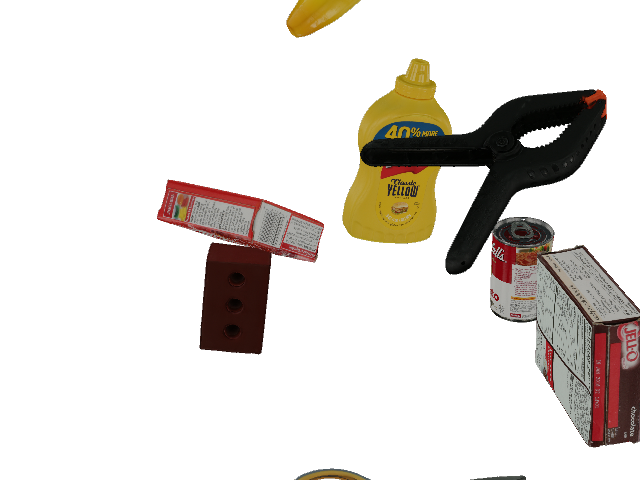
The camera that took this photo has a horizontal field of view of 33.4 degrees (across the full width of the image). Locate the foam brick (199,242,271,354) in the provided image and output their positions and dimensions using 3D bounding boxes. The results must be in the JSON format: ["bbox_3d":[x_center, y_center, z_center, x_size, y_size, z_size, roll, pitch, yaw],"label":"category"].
[{"bbox_3d":[-0.070,0.047,0.880,0.053,0.078,0.051,5,14,-2],"label":"foam brick"}]

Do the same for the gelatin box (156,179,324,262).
[{"bbox_3d":[-0.050,-0.011,0.690,0.073,0.030,0.089,13,-3,28],"label":"gelatin box"}]

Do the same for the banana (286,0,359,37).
[{"bbox_3d":[0.034,-0.224,0.779,0.070,0.197,0.037,-8,-40,40],"label":"banana"}]

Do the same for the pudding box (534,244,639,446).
[{"bbox_3d":[0.174,0.066,0.696,0.039,0.090,0.113,-7,24,-7],"label":"pudding box"}]

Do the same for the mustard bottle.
[{"bbox_3d":[0.084,-0.092,1.097,0.096,0.192,0.058,3,26,-14],"label":"mustard bottle"}]

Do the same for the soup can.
[{"bbox_3d":[0.228,0.033,1.212,0.068,0.102,0.068,-2,29,1],"label":"soup can"}]

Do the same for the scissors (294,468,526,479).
[{"bbox_3d":[0.073,0.223,0.855,0.201,0.016,0.096,6,44,-5],"label":"scissors"}]

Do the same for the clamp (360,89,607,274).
[{"bbox_3d":[0.156,-0.063,0.903,0.210,0.165,0.036,-22,-40,-2],"label":"clamp"}]
